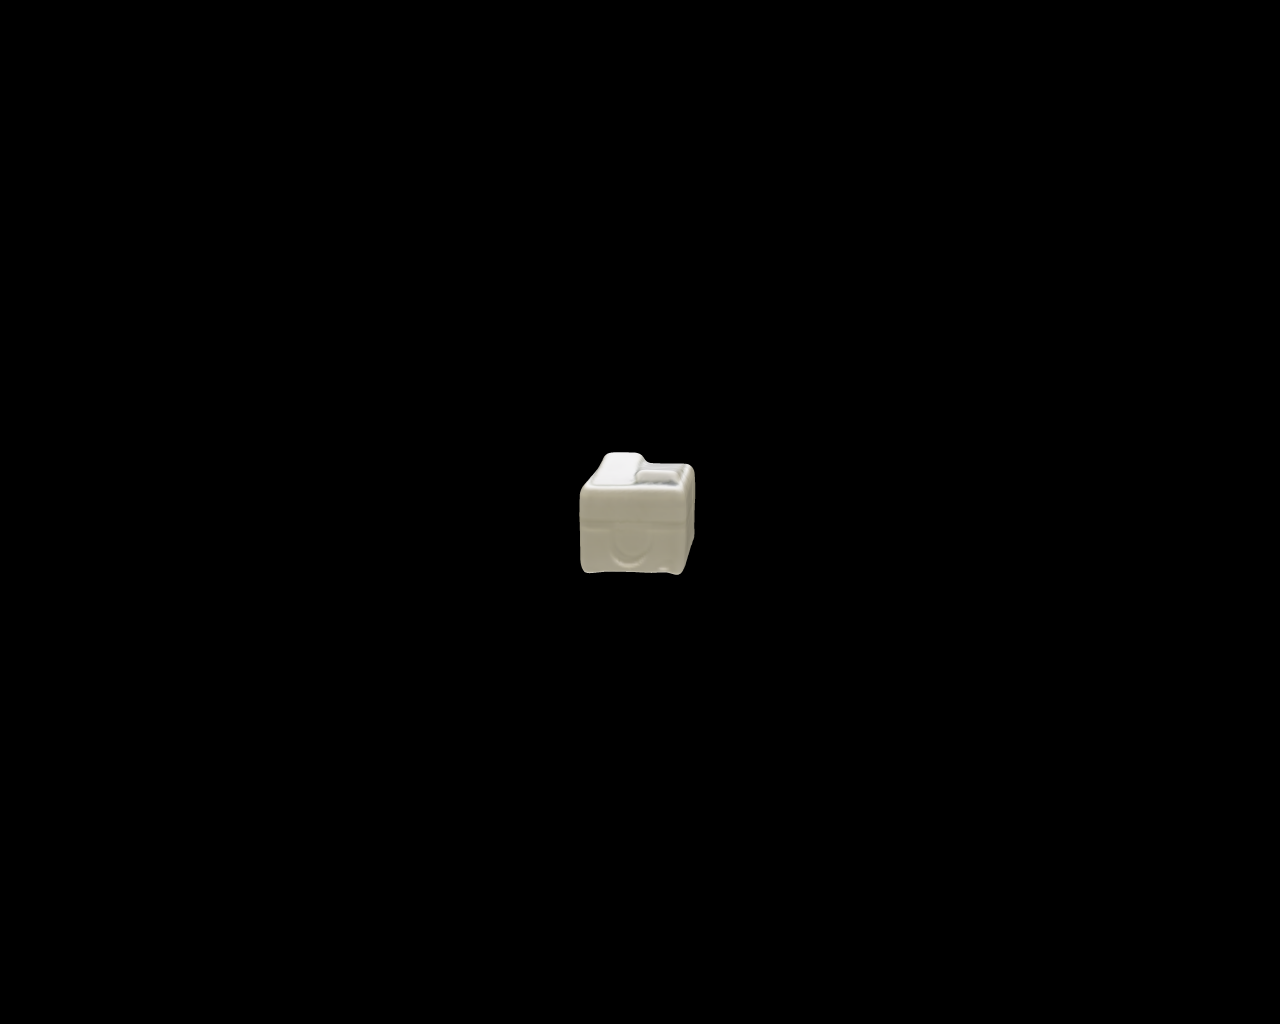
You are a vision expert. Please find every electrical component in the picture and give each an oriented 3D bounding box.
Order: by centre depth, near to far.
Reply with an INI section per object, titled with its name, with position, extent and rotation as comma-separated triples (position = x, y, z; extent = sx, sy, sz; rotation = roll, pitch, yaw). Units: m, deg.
[electrical component]
position = 0.001, -0.003, 0.650
extent = 0.062, 0.061, 0.096
rotation = 2, 14, 7
